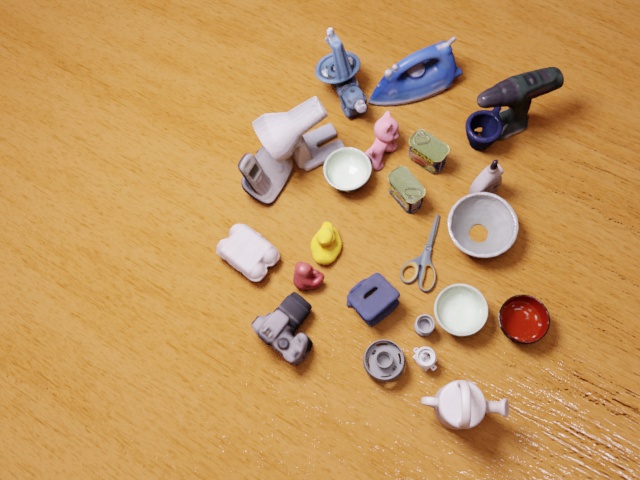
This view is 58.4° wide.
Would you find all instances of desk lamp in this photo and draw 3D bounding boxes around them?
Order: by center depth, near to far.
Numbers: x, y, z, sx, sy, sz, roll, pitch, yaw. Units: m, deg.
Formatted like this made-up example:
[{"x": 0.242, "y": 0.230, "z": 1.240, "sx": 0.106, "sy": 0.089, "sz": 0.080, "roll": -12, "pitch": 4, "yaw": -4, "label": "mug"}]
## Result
[{"x": -0.051, "y": -0.265, "z": 1.434, "sx": 0.203, "sy": 0.214, "sz": 0.118, "roll": -27, "pitch": 71, "yaw": -4, "label": "desk lamp"}]

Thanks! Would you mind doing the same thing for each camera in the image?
[{"x": -0.071, "y": 0.199, "z": 1.344, "sx": 0.143, "sy": 0.101, "sz": 0.137, "roll": 37, "pitch": 79, "yaw": 15, "label": "camera"}]

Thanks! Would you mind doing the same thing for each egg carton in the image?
[{"x": -0.178, "y": 0.030, "z": 1.425, "sx": 0.150, "sy": 0.069, "sz": 0.107, "roll": 35, "pitch": 78, "yaw": 15, "label": "egg carton"}]

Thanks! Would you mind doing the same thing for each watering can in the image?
[{"x": 0.306, "y": 0.346, "z": 1.211, "sx": 0.173, "sy": 0.194, "sz": 0.101, "roll": -17, "pitch": 71, "yaw": 0, "label": "watering can"}]

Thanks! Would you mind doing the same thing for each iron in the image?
[{"x": 0.244, "y": -0.445, "z": 1.504, "sx": 0.258, "sy": 0.141, "sz": 0.118, "roll": -24, "pitch": 71, "yaw": -3, "label": "iron"}]

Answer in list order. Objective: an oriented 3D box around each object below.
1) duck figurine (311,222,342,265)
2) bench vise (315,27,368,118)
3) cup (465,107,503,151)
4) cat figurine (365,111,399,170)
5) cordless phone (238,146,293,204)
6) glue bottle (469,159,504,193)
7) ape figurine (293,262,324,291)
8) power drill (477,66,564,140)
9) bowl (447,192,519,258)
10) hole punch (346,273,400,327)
[{"x": 0.013, "y": 0.005, "z": 1.407, "sx": 0.077, "sy": 0.086, "sz": 0.104, "roll": 9, "pitch": 73, "yaw": 8, "label": "duck figurine"}, {"x": 0.070, "y": -0.435, "z": 1.475, "sx": 0.121, "sy": 0.220, "sz": 0.207, "roll": -44, "pitch": 73, "yaw": -9, "label": "bench vise"}, {"x": 0.418, "y": -0.280, "z": 1.459, "sx": 0.091, "sy": 0.095, "sz": 0.118, "roll": 34, "pitch": 78, "yaw": 15, "label": "cup"}, {"x": 0.158, "y": -0.259, "z": 1.463, "sx": 0.067, "sy": 0.118, "sz": 0.128, "roll": 31, "pitch": 77, "yaw": 14, "label": "cat figurine"}, {"x": -0.142, "y": -0.187, "z": 1.432, "sx": 0.094, "sy": 0.185, "sz": 0.148, "roll": 23, "pitch": 76, "yaw": 12, "label": "cordless phone"}, {"x": 0.407, "y": -0.152, "z": 1.376, "sx": 0.078, "sy": 0.173, "sz": 0.037, "roll": -29, "pitch": 71, "yaw": -4, "label": "glue bottle"}, {"x": -0.034, "y": 0.082, "z": 1.383, "sx": 0.076, "sy": 0.092, "sz": 0.077, "roll": -32, "pitch": 72, "yaw": -5, "label": "ape figurine"}, {"x": 0.477, "y": -0.335, "z": 1.411, "sx": 0.229, "sy": 0.208, "sz": 0.075, "roll": -25, "pitch": 71, "yaw": -3, "label": "power drill"}, {"x": 0.389, "y": -0.027, "z": 1.389, "sx": 0.167, "sy": 0.075, "sz": 0.167, "roll": -2, "pitch": 72, "yaw": 5, "label": "bowl"}, {"x": 0.123, "y": 0.137, "z": 1.351, "sx": 0.109, "sy": 0.091, "sz": 0.101, "roll": -39, "pitch": 73, "yaw": -7, "label": "hole punch"}]
